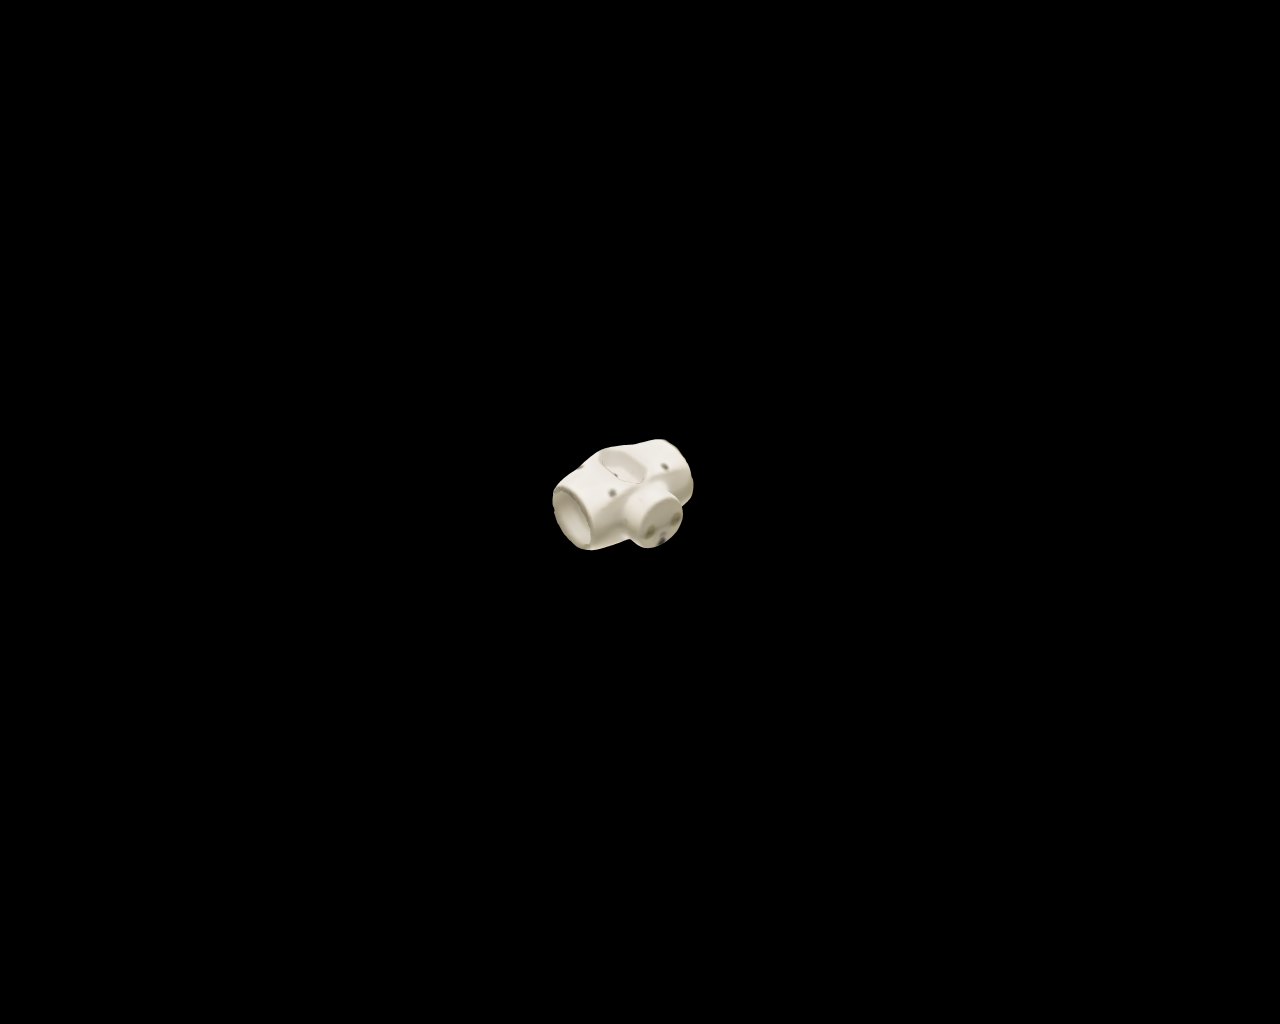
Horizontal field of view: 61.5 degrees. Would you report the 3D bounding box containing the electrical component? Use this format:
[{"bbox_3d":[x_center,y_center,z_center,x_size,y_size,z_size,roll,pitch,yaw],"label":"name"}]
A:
[{"bbox_3d":[0.001,-0.003,0.650,0.077,0.043,0.079,-26,46,-28],"label":"electrical component"}]
